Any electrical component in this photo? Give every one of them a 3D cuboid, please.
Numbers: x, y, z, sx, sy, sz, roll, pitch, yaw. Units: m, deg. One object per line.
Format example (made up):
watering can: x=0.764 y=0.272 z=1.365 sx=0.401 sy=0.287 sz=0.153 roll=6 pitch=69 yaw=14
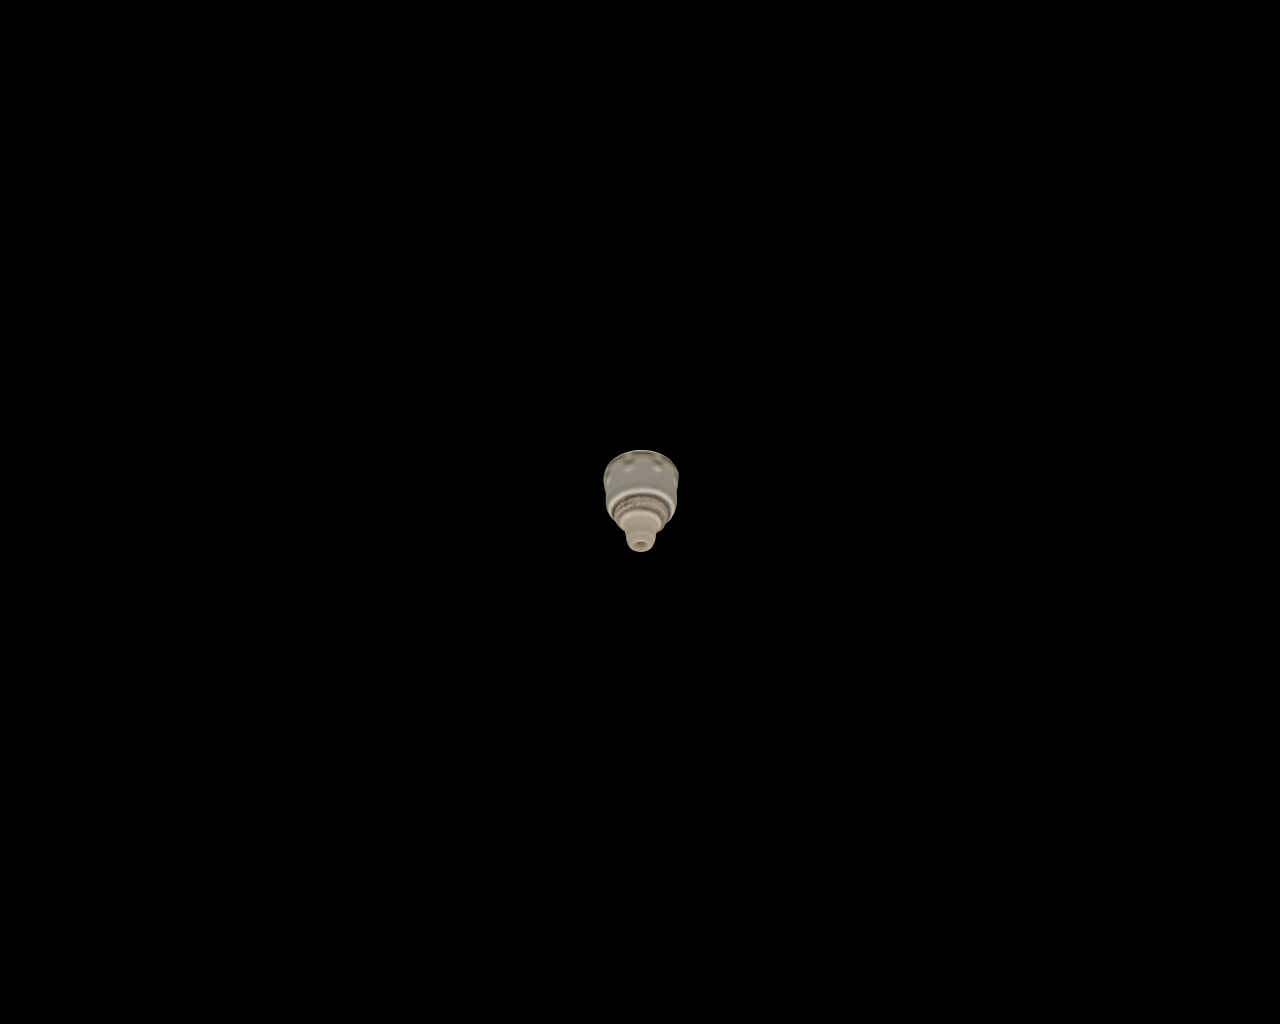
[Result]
electrical component: x=0.001 y=-0.003 z=0.650 sx=0.048 sy=0.062 sz=0.048 roll=0 pitch=-40 yaw=0
